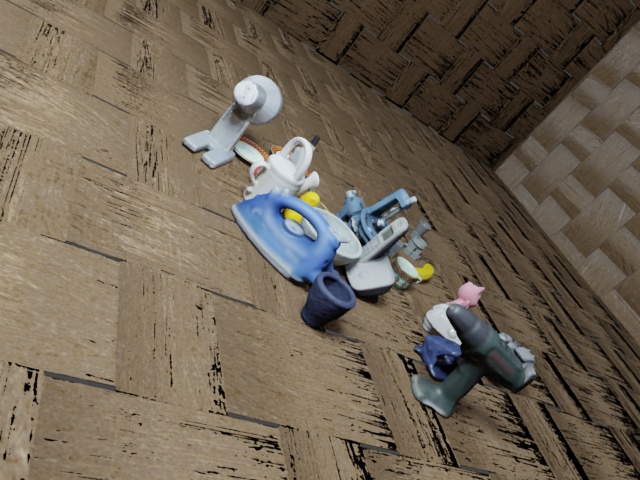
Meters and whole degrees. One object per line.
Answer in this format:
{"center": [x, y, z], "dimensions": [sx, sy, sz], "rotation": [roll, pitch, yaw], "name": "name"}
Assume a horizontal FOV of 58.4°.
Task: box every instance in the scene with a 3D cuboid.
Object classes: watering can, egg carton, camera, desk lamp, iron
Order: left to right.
{"center": [-0.194, -0.293, 1.366], "dimensions": [0.118, 0.213, 0.203], "rotation": [40, 24, -1], "name": "desk lamp"}
{"center": [-0.079, -0.150, 1.314], "dimensions": [0.100, 0.194, 0.173], "rotation": [49, 26, 19], "name": "watering can"}
{"center": [-0.061, -0.029, 1.199], "dimensions": [0.258, 0.141, 0.119], "rotation": [43, 24, 6], "name": "iron"}
{"center": [0.324, 0.226, 1.409], "dimensions": [0.150, 0.069, 0.107], "rotation": [46, 25, 12], "name": "egg carton"}
{"center": [0.470, 0.302, 1.453], "dimensions": [0.137, 0.100, 0.143], "rotation": [14, 35, -44], "name": "camera"}

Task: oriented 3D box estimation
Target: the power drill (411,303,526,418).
{"center": [0.283, 0.250, 1.140], "dimensions": [0.230, 0.208, 0.075], "rotation": [33, 25, -15], "name": "power drill"}

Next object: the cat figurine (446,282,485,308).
{"center": [0.395, 0.165, 1.557], "dimensions": [0.067, 0.117, 0.128], "rotation": [44, 24, 8], "name": "cat figurine"}

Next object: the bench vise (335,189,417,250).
{"center": [0.131, -0.067, 1.443], "dimensions": [0.207, 0.219, 0.122], "rotation": [48, 25, 17], "name": "bench vise"}

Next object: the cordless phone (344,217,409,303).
{"center": [0.143, 0.039, 1.324], "dimensions": [0.094, 0.185, 0.147], "rotation": [26, 28, -29], "name": "cordless phone"}

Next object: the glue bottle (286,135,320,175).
{"center": [-0.054, -0.200, 1.460], "dimensions": [0.037, 0.173, 0.078], "rotation": [13, 36, -46], "name": "glue bottle"}

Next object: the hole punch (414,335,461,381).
{"center": [0.284, 0.252, 1.282], "dimensions": [0.109, 0.091, 0.101], "rotation": [19, 32, -40], "name": "hole punch"}

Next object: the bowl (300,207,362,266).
{"center": [0.012, 0.005, 1.328], "dimensions": [0.168, 0.074, 0.167], "rotation": [32, 25, -17], "name": "bowl"}

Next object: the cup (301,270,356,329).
{"center": [0.007, 0.116, 1.109], "dimensions": [0.092, 0.095, 0.117], "rotation": [32, 26, -19], "name": "cup"}

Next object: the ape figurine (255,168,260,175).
{"center": [-0.121, -0.165, 1.401], "dimensions": [0.078, 0.092, 0.076], "rotation": [36, 25, -10], "name": "ape figurine"}

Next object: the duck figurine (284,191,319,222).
{"center": [-0.037, -0.077, 1.383], "dimensions": [0.078, 0.086, 0.104], "rotation": [34, 25, -13], "name": "duck figurine"}
